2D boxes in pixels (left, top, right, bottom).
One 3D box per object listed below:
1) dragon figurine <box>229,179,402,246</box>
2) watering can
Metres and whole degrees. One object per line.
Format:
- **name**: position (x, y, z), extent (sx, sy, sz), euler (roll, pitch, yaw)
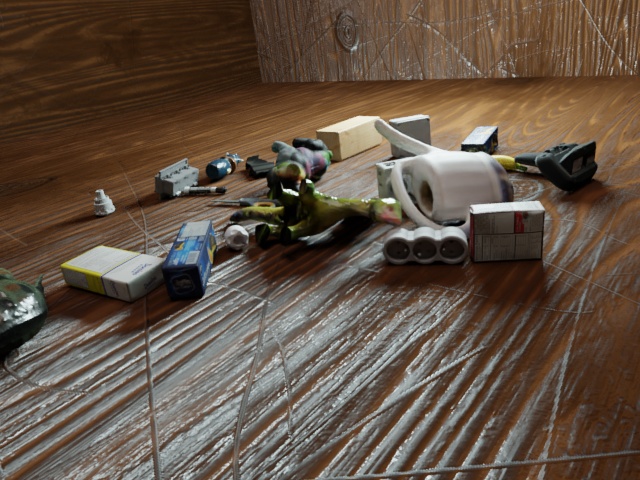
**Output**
- **dragon figurine**: position (0.003, -0.052, 1.031), extent (0.243, 0.122, 0.410), euler (0, 3, -33)
- **watering can**: position (0.242, -0.138, 1.026), extent (0.225, 0.101, 0.356), euler (-5, 50, -12)
